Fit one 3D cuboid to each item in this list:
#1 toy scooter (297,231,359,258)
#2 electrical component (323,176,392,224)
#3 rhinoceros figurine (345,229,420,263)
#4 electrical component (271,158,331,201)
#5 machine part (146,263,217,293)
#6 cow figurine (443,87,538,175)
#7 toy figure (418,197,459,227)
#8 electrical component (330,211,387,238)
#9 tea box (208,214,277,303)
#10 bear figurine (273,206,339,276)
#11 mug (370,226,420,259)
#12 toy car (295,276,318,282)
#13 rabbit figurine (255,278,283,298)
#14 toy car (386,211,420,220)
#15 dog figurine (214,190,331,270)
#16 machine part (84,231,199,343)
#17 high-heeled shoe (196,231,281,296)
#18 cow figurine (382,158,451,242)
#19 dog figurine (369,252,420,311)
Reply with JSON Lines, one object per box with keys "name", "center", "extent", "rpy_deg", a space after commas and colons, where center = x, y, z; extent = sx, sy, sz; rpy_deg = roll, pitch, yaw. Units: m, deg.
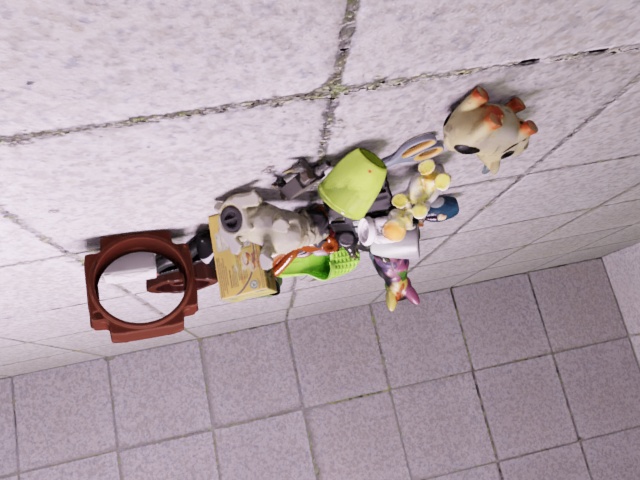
{"name": "toy scooter", "center": [-0.003, -0.004, 1.247], "extent": [0.184, 0.075, 0.135], "rpy_deg": [-4, -172, 2]}
{"name": "electrical component", "center": [0.075, -0.079, 1.052], "extent": [0.134, 0.058, 0.114], "rpy_deg": [-16, 164, 11]}
{"name": "rhinoceros figurine", "center": [0.151, -0.006, 1.325], "extent": [0.190, 0.112, 0.073], "rpy_deg": [-1, -167, 7]}
{"name": "electrical component", "center": [-0.036, -0.103, 0.897], "extent": [0.078, 0.045, 0.102], "rpy_deg": [-37, -177, -30]}
{"name": "machine part", "center": [-0.354, 0.094, 1.372], "extent": [0.179, 0.056, 0.179], "rpy_deg": [-10, 166, -3]}
{"name": "cow figurine", "center": [0.263, -0.161, 0.835], "extent": [0.195, 0.085, 0.127], "rpy_deg": [-3, 158, -42]}
{"name": "toy figure", "center": [0.245, -0.063, 1.257], "extent": [0.154, 0.057, 0.064], "rpy_deg": [-15, -171, -2]}
{"name": "electrical component", "center": [0.086, -0.043, 1.151], "extent": [0.119, 0.048, 0.074], "rpy_deg": [-5, 136, 24]}
{"name": "tea box", "center": [-0.151, 0.029, 1.047], "extent": [0.098, 0.169, 0.068], "rpy_deg": [-13, 167, 11]}
{"name": "bear figurine", "center": [-0.072, 0.003, 1.115], "extent": [0.196, 0.120, 0.132], "rpy_deg": [-21, 166, 27]}
{"name": "mug", "center": [0.166, -0.002, 1.190], "extent": [0.107, 0.080, 0.109], "rpy_deg": [-2, -162, 10]}
{"name": "toy car", "center": [-0.028, 0.058, 1.417], "extent": [0.161, 0.103, 0.109], "rpy_deg": [-1, 163, -32]}
{"name": "rabbit figurine", "center": [-0.192, 0.089, 1.444], "extent": [0.170, 0.121, 0.159], "rpy_deg": [4, 176, 10]}
{"name": "toy car", "center": [0.154, -0.057, 1.212], "extent": [0.202, 0.056, 0.073], "rpy_deg": [-24, 155, 36]}
{"name": "dog figurine", "center": [-0.084, -0.036, 1.005], "extent": [0.121, 0.172, 0.190], "rpy_deg": [-54, 166, 23]}
{"name": "machine part", "center": [-0.347, 0.088, 1.046], "extent": [0.201, 0.201, 0.087], "rpy_deg": [-7, 162, -20]}
{"name": "high-heeled shoe", "center": [-0.172, 0.059, 1.161], "extent": [0.086, 0.145, 0.248], "rpy_deg": [-49, 161, 2]}
{"name": "cow figurine", "center": [0.177, -0.074, 1.015], "extent": [0.167, 0.068, 0.098], "rpy_deg": [-54, 175, 16]}
{"name": "dog figurine", "center": [0.197, 0.075, 1.437], "extent": [0.108, 0.219, 0.191], "rpy_deg": [-16, 166, 3]}
